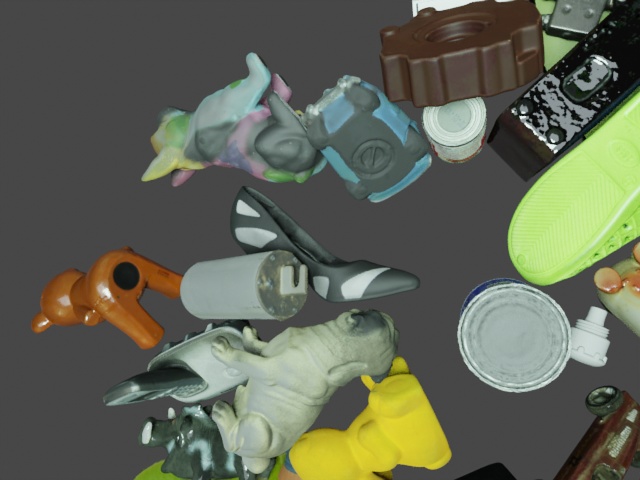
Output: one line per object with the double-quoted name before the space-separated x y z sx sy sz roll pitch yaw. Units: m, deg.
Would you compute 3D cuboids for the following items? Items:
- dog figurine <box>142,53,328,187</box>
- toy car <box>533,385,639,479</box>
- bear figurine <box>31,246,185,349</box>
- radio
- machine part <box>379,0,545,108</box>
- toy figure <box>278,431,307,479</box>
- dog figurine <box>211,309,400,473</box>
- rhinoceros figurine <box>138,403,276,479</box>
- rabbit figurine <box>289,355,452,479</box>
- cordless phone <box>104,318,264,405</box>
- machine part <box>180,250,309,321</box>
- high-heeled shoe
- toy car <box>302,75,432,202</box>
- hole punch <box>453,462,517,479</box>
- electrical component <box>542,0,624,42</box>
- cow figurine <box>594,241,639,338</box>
"dog figurine" -0.119 -0.116 0.690 0.219 0.108 0.191 -34 82 17
"toy car" 0.279 0.235 0.542 0.202 0.053 0.089 -38 92 -24
"bear figurine" -0.298 0.086 0.739 0.196 0.120 0.131 -25 125 39
"radio" 0.286 -0.167 0.559 0.229 0.131 0.073 -45 79 10
"machine part" 0.145 -0.200 0.563 0.179 0.179 0.055 -6 126 16
"toy figure" -0.030 0.315 0.673 0.064 0.058 0.154 10 86 10
"dog figurine" -0.006 0.163 0.580 0.191 0.121 0.172 -5 99 18
"rhinoceros figurine" -0.150 0.268 0.693 0.191 0.073 0.112 -1 96 22
"rabbit figurine" 0.054 0.235 0.622 0.173 0.122 0.162 -23 105 -5
"cordless phone" -0.158 0.151 0.649 0.147 0.184 0.089 -25 77 14
"machine part" -0.095 0.058 0.645 0.243 0.079 0.079 -8 86 47
"high-heeled shoe" -0.001 -0.002 0.654 0.249 0.086 0.145 -3 95 26
"toy car" 0.049 -0.128 0.636 0.109 0.161 0.103 -38 34 20
"hole punch" 0.172 0.314 0.581 0.116 0.142 0.092 -20 87 3
"electrical component" 0.291 -0.270 0.605 0.102 0.045 0.078 25 94 15
"cow figurine" 0.370 0.099 0.543 0.085 0.127 0.195 -43 63 8
